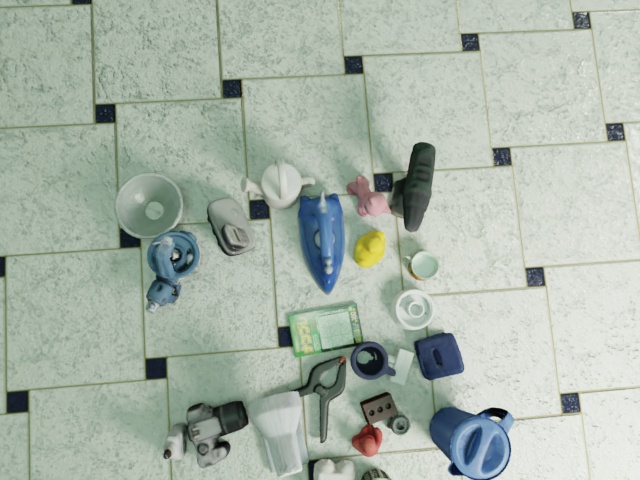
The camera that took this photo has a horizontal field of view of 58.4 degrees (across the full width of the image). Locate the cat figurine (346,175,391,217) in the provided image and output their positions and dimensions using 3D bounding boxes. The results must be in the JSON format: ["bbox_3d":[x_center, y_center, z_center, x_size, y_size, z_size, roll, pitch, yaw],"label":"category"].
[{"bbox_3d":[0.124,-0.108,1.445,0.067,0.117,0.128,-28,85,-7],"label":"cat figurine"}]

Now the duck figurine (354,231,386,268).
[{"bbox_3d":[0.130,0.020,1.445,0.077,0.086,0.105,34,82,1],"label":"duck figurine"}]

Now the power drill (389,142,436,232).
[{"bbox_3d":[0.228,-0.116,1.408,0.075,0.208,0.230,12,82,-2],"label":"power drill"}]

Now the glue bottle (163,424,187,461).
[{"bbox_3d":[-0.335,0.472,1.307,0.037,0.173,0.078,1,82,-3],"label":"glue bottle"}]

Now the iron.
[{"bbox_3d":[0.013,0.005,1.410,0.118,0.141,0.258,-6,83,-5],"label":"iron"}]

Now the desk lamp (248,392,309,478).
[{"bbox_3d":[-0.085,0.443,1.309,0.118,0.213,0.203,-15,84,-6],"label":"desk lamp"}]

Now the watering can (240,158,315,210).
[{"bbox_3d":[-0.102,-0.136,1.394,0.173,0.194,0.101,-27,85,-7],"label":"watering can"}]

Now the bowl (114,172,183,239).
[{"bbox_3d":[-0.418,-0.081,1.424,0.167,0.074,0.167,1,82,-4],"label":"bowl"}]

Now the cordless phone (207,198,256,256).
[{"bbox_3d":[-0.219,-0.038,1.377,0.094,0.185,0.147,-27,85,-7],"label":"cordless phone"}]

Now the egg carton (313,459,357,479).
[{"bbox_3d":[0.033,0.602,1.369,0.107,0.069,0.150,4,82,-3],"label":"egg carton"}]

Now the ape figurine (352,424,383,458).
[{"bbox_3d":[0.116,0.489,1.379,0.078,0.092,0.076,-3,83,-4],"label":"ape figurine"}]

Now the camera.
[{"bbox_3d":[-0.237,0.449,1.354,0.137,0.100,0.143,-18,84,-6],"label":"camera"}]

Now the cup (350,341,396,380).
[{"bbox_3d":[0.128,0.299,1.403,0.118,0.095,0.092,26,81,0],"label":"cup"}]

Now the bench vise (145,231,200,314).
[{"bbox_3d":[-0.348,0.070,1.336,0.121,0.219,0.207,3,82,-3],"label":"bench vise"}]

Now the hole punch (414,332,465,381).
[{"bbox_3d":[0.294,0.290,1.418,0.101,0.091,0.109,-17,84,-6],"label":"hole punch"}]
